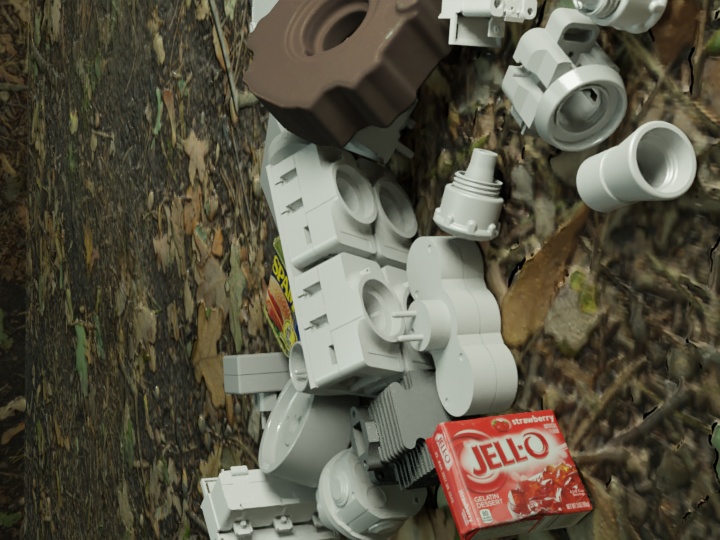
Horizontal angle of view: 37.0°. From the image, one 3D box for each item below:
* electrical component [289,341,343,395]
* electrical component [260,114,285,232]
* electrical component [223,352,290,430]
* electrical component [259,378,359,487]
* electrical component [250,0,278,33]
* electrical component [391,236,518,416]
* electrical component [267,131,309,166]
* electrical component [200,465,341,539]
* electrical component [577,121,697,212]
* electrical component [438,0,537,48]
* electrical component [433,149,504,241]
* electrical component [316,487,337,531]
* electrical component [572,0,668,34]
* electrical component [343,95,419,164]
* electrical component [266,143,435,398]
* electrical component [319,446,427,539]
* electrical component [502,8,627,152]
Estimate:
[{"bbox_3d":[-0.023,0.066,0.940,0.043,0.077,0.079,124,137,-51],"label":"electrical component"},{"bbox_3d":[-0.058,-0.095,1.022,0.099,0.048,0.099,-114,29,-46],"label":"electrical component"},{"bbox_3d":[-0.089,0.121,1.073,0.047,0.083,0.075,-10,82,64],"label":"electrical component"},{"bbox_3d":[-0.041,0.146,0.984,0.108,0.060,0.108,-53,20,29],"label":"electrical component"},{"bbox_3d":[-0.059,-0.255,1.013,0.096,0.061,0.061,14,104,63],"label":"electrical component"},{"bbox_3d":[0.058,0.039,0.778,0.052,0.074,0.138,-51,47,53],"label":"electrical component"},{"bbox_3d":[-0.041,-0.047,0.935,0.073,0.052,0.138,-99,-8,-62],"label":"electrical component"},{"bbox_3d":[-0.081,0.220,1.020,0.063,0.121,0.078,-64,37,39],"label":"electrical component"},{"bbox_3d":[0.154,-0.055,0.614,0.065,0.044,0.044,158,108,-68],"label":"electrical component"},{"bbox_3d":[0.090,-0.194,0.736,0.064,0.042,0.081,21,111,58],"label":"electrical component"},{"bbox_3d":[0.081,-0.054,0.760,0.048,0.048,0.062,38,118,58],"label":"electrical component"},{"bbox_3d":[-0.020,0.204,0.985,0.062,0.048,0.048,-123,38,-62],"label":"electrical component"},{"bbox_3d":[0.140,-0.160,0.609,0.048,0.062,0.048,8,99,64],"label":"electrical component"},{"bbox_3d":[-0.005,-0.136,0.900,0.063,0.079,0.121,-59,30,0],"label":"electrical component"},{"bbox_3d":[0.000,0.000,0.840,0.060,0.105,0.186,-27,64,31],"label":"electrical component"},{"bbox_3d":[0.011,0.177,0.878,0.051,0.080,0.080,-48,50,48],"label":"electrical component"},{"bbox_3d":[0.125,-0.108,0.650,0.057,0.058,0.078,-114,34,-43],"label":"electrical component"}]
